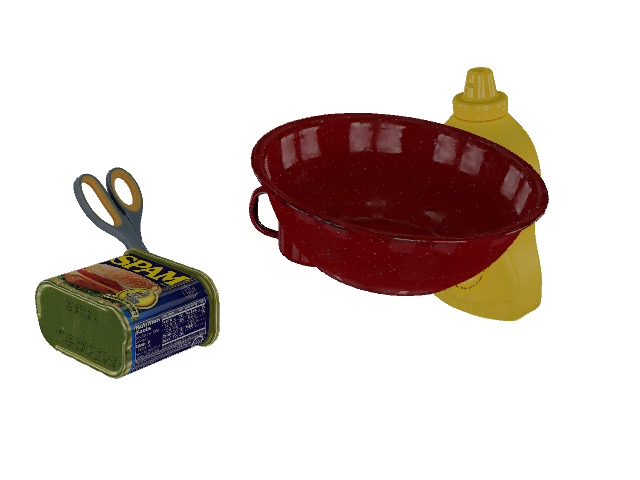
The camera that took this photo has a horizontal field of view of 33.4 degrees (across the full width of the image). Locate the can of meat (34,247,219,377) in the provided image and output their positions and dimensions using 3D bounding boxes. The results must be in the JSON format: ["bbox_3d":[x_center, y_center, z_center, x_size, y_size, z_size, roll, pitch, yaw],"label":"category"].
[{"bbox_3d":[-0.136,0.049,0.744,0.102,0.057,0.083,17,24,37],"label":"can of meat"}]

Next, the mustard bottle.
[{"bbox_3d":[0.124,-0.038,0.821,0.058,0.192,0.096,-23,30,-35],"label":"mustard bottle"}]

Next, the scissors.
[{"bbox_3d":[-0.197,0.000,1.191,0.016,0.201,0.096,-27,20,35],"label":"scissors"}]

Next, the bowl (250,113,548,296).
[{"bbox_3d":[0.040,-0.015,0.588,0.162,0.055,0.162,6,27,-3],"label":"bowl"}]

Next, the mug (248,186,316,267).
[{"bbox_3d":[-0.013,-0.026,1.060,0.117,0.081,0.093,2,26,0],"label":"mug"}]
